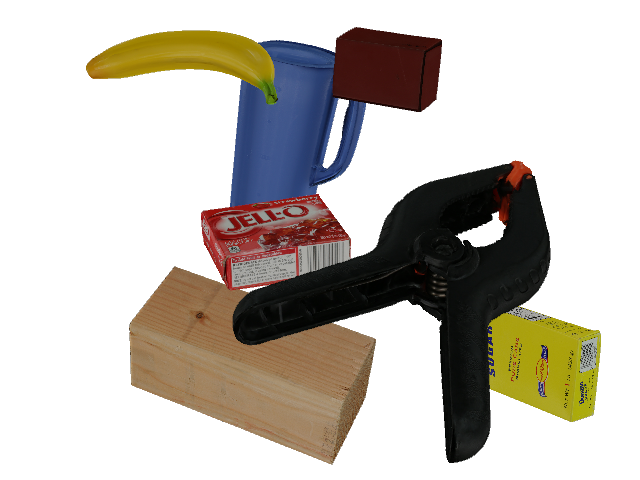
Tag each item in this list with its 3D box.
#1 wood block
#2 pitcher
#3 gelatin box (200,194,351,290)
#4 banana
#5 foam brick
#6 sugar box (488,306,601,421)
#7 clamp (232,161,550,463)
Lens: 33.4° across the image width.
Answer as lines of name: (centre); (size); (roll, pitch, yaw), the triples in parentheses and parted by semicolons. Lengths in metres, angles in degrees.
wood block: (-0.063, 0.113, 0.988); (0.206, 0.090, 0.090); (19, 44, 13)
pitcher: (-0.041, -0.127, 1.376); (0.144, 0.243, 0.149); (2, 23, -18)
gelatin box: (-0.032, -0.001, 0.735); (0.089, 0.030, 0.073); (-8, 28, -15)
banana: (-0.123, -0.171, 1.005); (0.198, 0.037, 0.069); (9, 45, 18)
foam brick: (0.054, -0.141, 0.877); (0.078, 0.051, 0.052); (13, 24, 19)
sugar box: (0.214, 0.121, 1.146); (0.048, 0.093, 0.177); (-8, 16, -41)
clamp: (0.059, 0.023, 0.478); (0.120, 0.039, 0.171); (38, 56, 24)
